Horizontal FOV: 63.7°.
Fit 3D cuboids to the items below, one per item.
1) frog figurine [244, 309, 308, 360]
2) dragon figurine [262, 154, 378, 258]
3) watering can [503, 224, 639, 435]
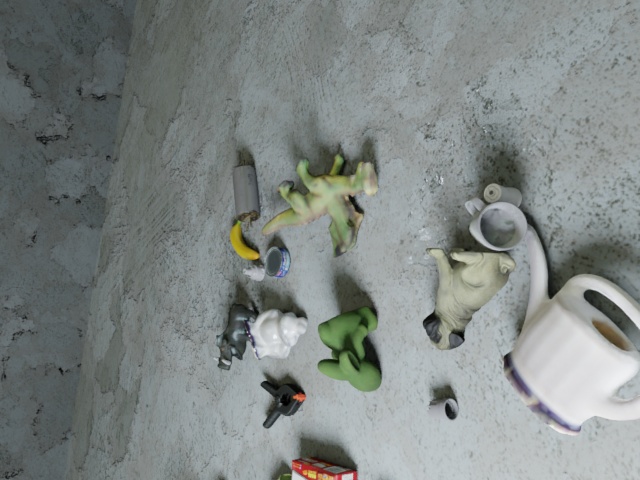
[{"bbox_3d":[-0.103,0.240,1.361,0.159,0.120,0.140,-23,46,5],"label":"frog figurine"},{"bbox_3d":[0.004,-0.065,1.297,0.403,0.122,0.247,-50,54,32],"label":"dragon figurine"},{"bbox_3d":[0.368,0.139,0.799,0.221,0.103,0.355,-59,29,23],"label":"watering can"}]
